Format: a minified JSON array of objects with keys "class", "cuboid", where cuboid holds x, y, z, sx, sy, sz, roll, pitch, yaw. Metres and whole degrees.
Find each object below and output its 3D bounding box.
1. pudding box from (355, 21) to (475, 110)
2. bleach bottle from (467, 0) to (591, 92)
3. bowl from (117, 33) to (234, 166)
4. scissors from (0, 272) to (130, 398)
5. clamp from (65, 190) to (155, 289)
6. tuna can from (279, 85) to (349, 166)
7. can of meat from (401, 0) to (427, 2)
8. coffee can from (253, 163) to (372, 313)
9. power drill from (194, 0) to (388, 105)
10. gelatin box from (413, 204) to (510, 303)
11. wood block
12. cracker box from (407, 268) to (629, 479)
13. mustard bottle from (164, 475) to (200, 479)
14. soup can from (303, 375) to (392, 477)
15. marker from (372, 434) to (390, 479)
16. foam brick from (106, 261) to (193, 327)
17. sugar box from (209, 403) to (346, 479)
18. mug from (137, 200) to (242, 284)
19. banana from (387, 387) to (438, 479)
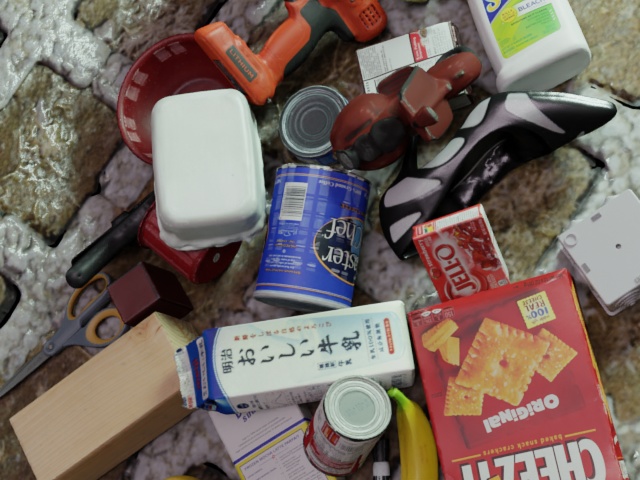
[{"class":"pudding box","cuboid":[0.101,-0.175,1.147,0.114,0.039,0.090,-16,75,20]},{"class":"bleach bottle","cuboid":[0.190,-0.273,1.123,0.103,0.068,0.251,-26,68,13]},{"class":"bowl","cuboid":[-0.151,-0.153,1.230,0.162,0.055,0.162,-5,76,20]},{"class":"scissors","cuboid":[-0.294,0.131,1.241,0.096,0.016,0.202,37,92,24]},{"class":"clamp","cuboid":[-0.224,-0.010,1.218,0.171,0.120,0.039,-41,107,-12]},{"class":"tuna can","cuboid":[-0.002,-0.126,1.178,0.086,0.033,0.086,-5,76,20]},{"class":"can of meat","cuboid":[0.109,-0.321,1.144,0.057,0.084,0.102,-2,73,-24]},{"class":"coffee can","cuboid":[-0.007,0.001,1.113,0.103,0.102,0.140,6,80,22]},{"class":"power drill","cuboid":[-0.041,-0.251,1.143,0.187,0.057,0.184,-41,108,-6]},{"class":"gelatin box","cuboid":[0.141,0.017,1.064,0.073,0.089,0.030,-19,27,15]},{"class":"wood block","cuboid":[-0.219,0.178,1.162,0.206,0.090,0.091,-36,68,9]},{"class":"cracker box","cuboid":[0.187,0.152,1.020,0.164,0.072,0.214,-17,73,17]},{"class":"mustard bottle","cuboid":[-0.158,0.303,1.126,0.192,0.058,0.096,-28,71,13]},{"class":"soup can","cuboid":[0.026,0.181,1.035,0.068,0.102,0.068,6,58,-9]},{"class":"marker","cuboid":[0.063,0.256,1.073,0.020,0.020,0.121,-7,76,20]},{"class":"foam brick","cuboid":[-0.188,0.064,1.183,0.051,0.078,0.053,-36,67,11]},{"class":"sugar box","cuboid":[-0.035,0.232,1.102,0.093,0.048,0.176,-32,65,9]},{"class":"mug","cuboid":[-0.132,-0.014,1.173,0.081,0.093,0.117,38,94,19]},{"class":"banana","cuboid":[0.086,0.244,1.043,0.037,0.069,0.198,-11,77,53]}]
